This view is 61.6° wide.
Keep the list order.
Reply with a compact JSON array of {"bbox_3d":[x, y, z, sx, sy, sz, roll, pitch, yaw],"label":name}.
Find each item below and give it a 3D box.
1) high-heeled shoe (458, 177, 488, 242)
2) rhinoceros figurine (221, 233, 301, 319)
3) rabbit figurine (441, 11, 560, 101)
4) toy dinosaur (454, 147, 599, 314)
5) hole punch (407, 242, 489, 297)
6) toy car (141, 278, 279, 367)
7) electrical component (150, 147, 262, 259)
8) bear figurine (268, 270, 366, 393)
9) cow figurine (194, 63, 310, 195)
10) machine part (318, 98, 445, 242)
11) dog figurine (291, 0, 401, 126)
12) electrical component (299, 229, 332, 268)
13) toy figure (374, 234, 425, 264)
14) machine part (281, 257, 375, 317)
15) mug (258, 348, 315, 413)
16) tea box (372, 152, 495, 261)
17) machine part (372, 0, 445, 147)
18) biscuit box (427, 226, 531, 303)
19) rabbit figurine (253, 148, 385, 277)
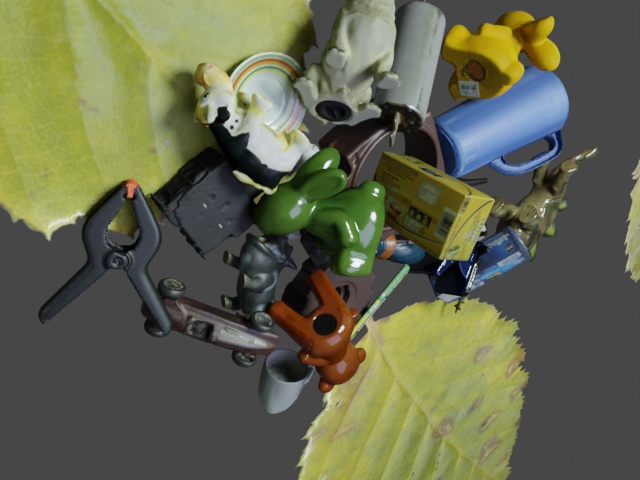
[{"bbox_3d":[0.246,-0.047,1.049,0.145,0.086,0.248,-10,144,1],"label":"high-heeled shoe"},{"bbox_3d":[-0.087,0.046,0.826,0.112,0.073,0.190,-3,119,-36],"label":"rhinoceros figurine"},{"bbox_3d":[0.298,-0.316,0.865,0.173,0.163,0.121,-48,126,-29],"label":"rabbit figurine"},{"bbox_3d":[0.448,-0.030,1.189,0.471,0.105,0.198,-43,139,-2],"label":"toy dinosaur"},{"bbox_3d":[0.245,0.040,1.055,0.092,0.142,0.115,28,79,-18],"label":"hole punch"},{"bbox_3d":[-0.159,0.124,0.774,0.202,0.053,0.089,24,113,-11],"label":"toy car"},{"bbox_3d":[-0.142,-0.055,0.728,0.134,0.058,0.114,-41,137,-9],"label":"electrical component"},{"bbox_3d":[0.008,0.160,0.884,0.120,0.132,0.195,-38,153,-13],"label":"bear figurine"},{"bbox_3d":[-0.100,-0.134,0.661,0.167,0.068,0.098,37,85,-26],"label":"cow figurine"},{"bbox_3d":[0.100,-0.111,0.866,0.201,0.087,0.200,-40,134,-13],"label":"machine part"},{"bbox_3d":[0.043,-0.266,0.717,0.121,0.172,0.190,22,63,-28],"label":"dog figurine"},{"bbox_3d":[-0.001,-0.001,0.859,0.045,0.078,0.102,-29,98,8],"label":"electrical component"},{"bbox_3d":[0.128,0.014,0.990,0.154,0.058,0.064,12,103,-37],"label":"toy figure"},{"bbox_3d":[0.019,0.098,0.957,0.179,0.056,0.179,-21,129,-29],"label":"machine part"},{"bbox_3d":[-0.065,0.260,0.986,0.109,0.081,0.107,-12,134,-43],"label":"mug"},{"bbox_3d":[0.147,-0.050,0.761,0.068,0.170,0.098,4,116,-38],"label":"tea box"},{"bbox_3d":[0.126,-0.243,0.759,0.079,0.079,0.243,29,68,-45],"label":"machine part"},{"bbox_3d":[0.325,0.054,1.108,0.203,0.063,0.059,-35,140,25],"label":"biscuit box"},{"bbox_3d":[-0.001,-0.036,0.729,0.170,0.121,0.159,9,123,-20],"label":"rabbit figurine"}]
